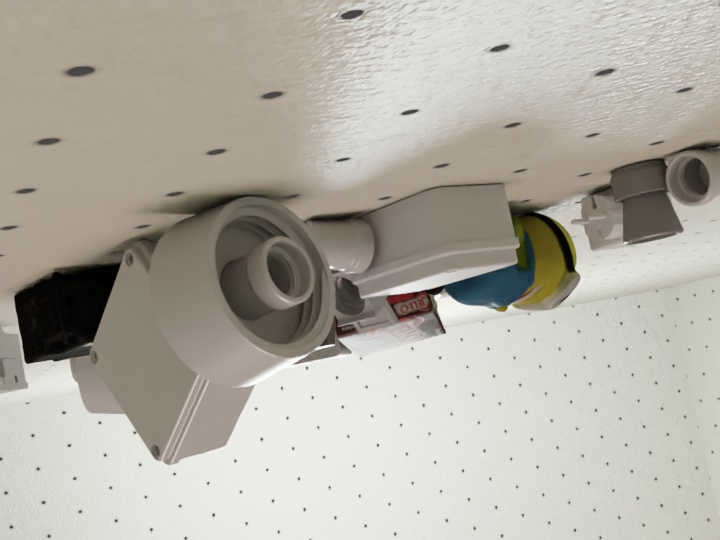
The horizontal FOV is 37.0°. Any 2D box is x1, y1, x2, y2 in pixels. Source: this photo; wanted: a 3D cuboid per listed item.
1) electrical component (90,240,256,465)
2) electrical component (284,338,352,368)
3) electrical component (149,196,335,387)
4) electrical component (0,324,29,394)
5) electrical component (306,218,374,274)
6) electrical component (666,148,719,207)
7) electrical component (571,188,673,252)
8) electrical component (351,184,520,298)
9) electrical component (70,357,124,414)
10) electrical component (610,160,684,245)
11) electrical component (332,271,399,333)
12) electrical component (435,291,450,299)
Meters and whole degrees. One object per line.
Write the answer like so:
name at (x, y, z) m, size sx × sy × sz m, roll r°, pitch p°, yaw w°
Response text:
electrical component at (-0.120, 0.052, 0.712) m, size 0.056 × 0.108 × 0.108 m, roll -9°, pitch 137°, yaw -43°
electrical component at (-0.093, 0.052, 1.021) m, size 0.150 × 0.089 × 0.062 m, roll -12°, pitch 174°, yaw 10°
electrical component at (-0.061, 0.009, 0.629) m, size 0.060 × 0.108 × 0.108 m, roll -24°, pitch 167°, yaw 39°
electrical component at (-0.400, 0.095, 0.994) m, size 0.150 × 0.061 × 0.089 m, roll -12°, pitch 174°, yaw 10°
electrical component at (-0.019, -0.018, 0.764) m, size 0.046 × 0.040 × 0.040 m, roll 1°, pitch 168°, yaw -34°
electrical component at (0.252, -0.069, 0.780) m, size 0.046 × 0.040 × 0.040 m, roll -14°, pitch 177°, yaw -37°
electrical component at (0.208, -0.044, 0.886) m, size 0.077 × 0.047 × 0.066 m, roll -7°, pitch 173°, yaw -34°
electrical component at (0.051, -0.019, 0.781) m, size 0.078 × 0.057 × 0.113 m, roll -6°, pitch 172°, yaw -39°
electrical component at (-0.230, 0.080, 0.982) m, size 0.060 × 0.108 × 0.108 m, roll -5°, pitch 174°, yaw -1°
electrical component at (0.213, -0.050, 0.803) m, size 0.045 × 0.055 × 0.045 m, roll -11°, pitch 174°, yaw -1°
electrical component at (0.002, 0.006, 0.860) m, size 0.042 × 0.081 × 0.064 m, roll -15°, pitch -158°, yaw 42°
electrical component at (0.103, 0.002, 1.123) m, size 0.066 × 0.047 × 0.076 m, roll -10°, pitch 174°, yaw -8°
